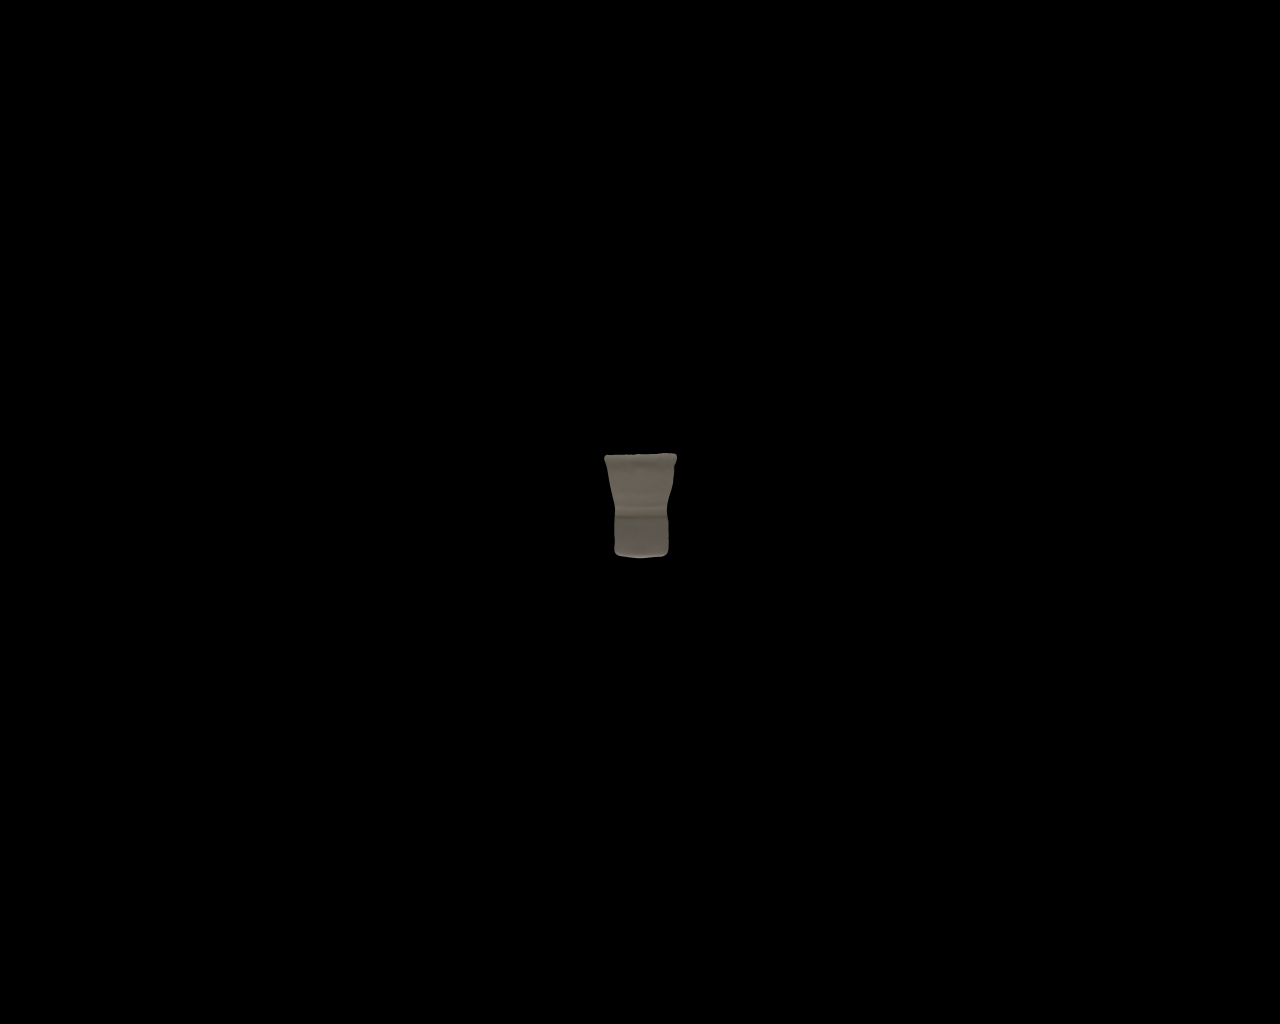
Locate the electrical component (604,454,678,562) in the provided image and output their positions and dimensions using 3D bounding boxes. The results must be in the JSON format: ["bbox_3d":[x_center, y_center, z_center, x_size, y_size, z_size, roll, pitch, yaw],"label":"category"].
[{"bbox_3d":[0.001,-0.003,0.650,0.044,0.065,0.044,0,2,0],"label":"electrical component"}]
